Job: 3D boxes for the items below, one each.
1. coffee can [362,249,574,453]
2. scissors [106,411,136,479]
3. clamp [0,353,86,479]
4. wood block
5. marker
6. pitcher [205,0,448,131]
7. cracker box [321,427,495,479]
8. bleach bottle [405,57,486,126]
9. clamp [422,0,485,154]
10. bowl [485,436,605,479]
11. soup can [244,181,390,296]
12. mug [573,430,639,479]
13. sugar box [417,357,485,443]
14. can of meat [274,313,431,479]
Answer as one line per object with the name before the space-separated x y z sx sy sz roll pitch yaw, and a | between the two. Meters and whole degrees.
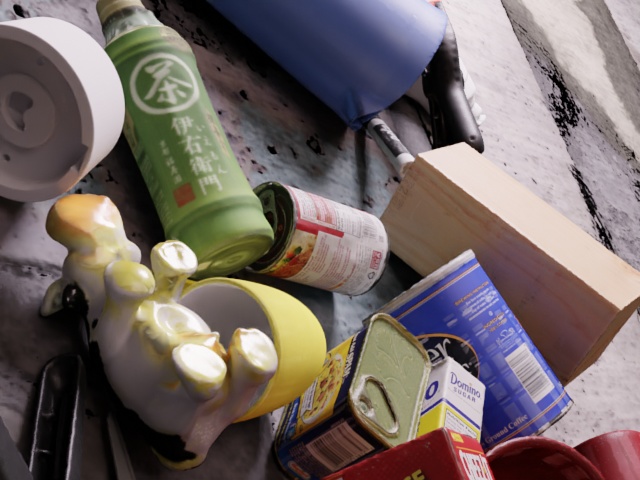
coffee can | 0.113 0.093 0.822 0.140 0.103 0.102 56 35 6
scissors | -0.102 0.191 0.562 0.096 0.016 0.202 -11 68 -53
clamp | -0.135 0.140 0.525 0.164 0.036 0.210 29 44 -78
wood block | 0.159 0.016 0.896 0.206 0.090 0.090 40 30 20
marker | 0.060 -0.090 0.962 0.020 0.020 0.121 28 18 -31
pitcher | -0.014 -0.224 0.939 0.242 0.145 0.149 37 8 -17
cracker box | 0.043 0.230 0.558 0.072 0.164 0.214 31 35 -61
bleach bottle | 0.076 -0.202 1.081 0.250 0.068 0.102 45 40 -16
clamp | 0.120 -0.144 1.005 0.039 0.120 0.171 -13 94 -12
bowl | 0.138 0.221 0.750 0.161 0.055 0.162 7 75 -28
soup can | -0.005 0.001 0.798 0.102 0.069 0.068 17 48 -41
mug | 0.252 0.217 0.897 0.117 0.093 0.081 58 12 -55
sugar box | 0.057 0.166 0.701 0.048 0.093 0.176 39 36 -20
can of meat | 0.020 0.111 0.715 0.057 0.084 0.102 42 36 -15
